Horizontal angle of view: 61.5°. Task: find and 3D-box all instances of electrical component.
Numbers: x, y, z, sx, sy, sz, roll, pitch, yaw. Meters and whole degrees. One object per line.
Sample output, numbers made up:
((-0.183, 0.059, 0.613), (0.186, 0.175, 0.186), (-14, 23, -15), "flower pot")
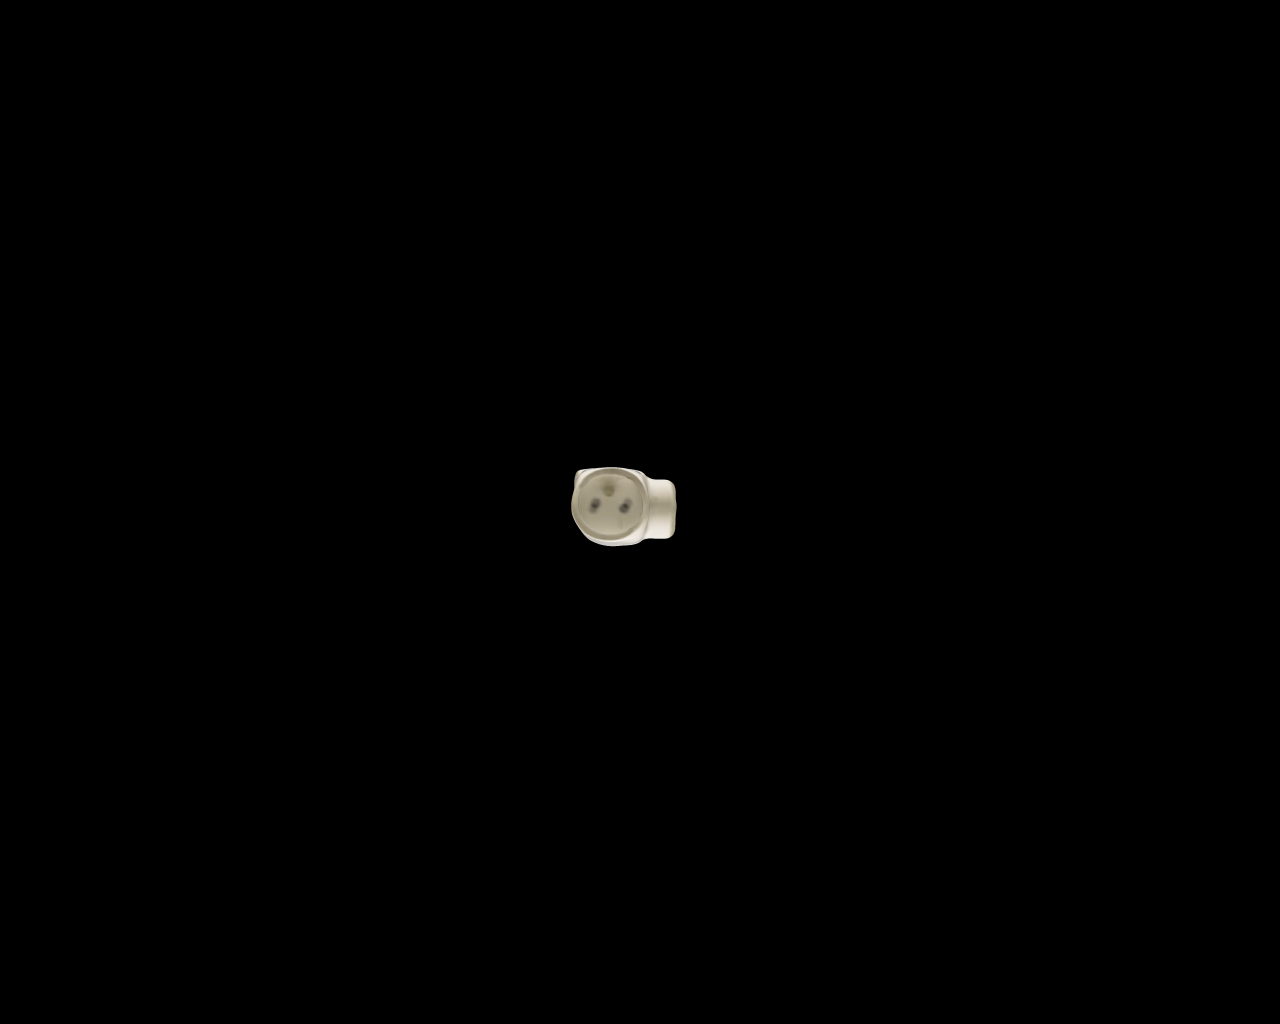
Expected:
((0.001, -0.003, 0.650), (0.079, 0.043, 0.077), (0, -4, 0), "electrical component")
